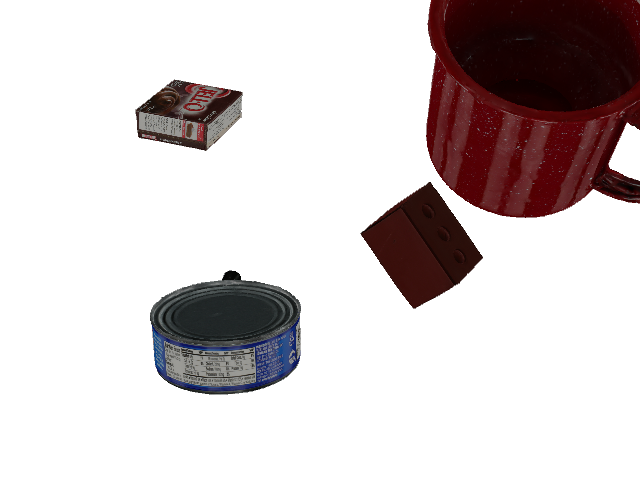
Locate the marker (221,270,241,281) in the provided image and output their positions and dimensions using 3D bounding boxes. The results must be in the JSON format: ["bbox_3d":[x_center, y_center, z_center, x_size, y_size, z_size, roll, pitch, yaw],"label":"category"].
[{"bbox_3d":[-0.099,0.061,1.026,0.020,0.020,0.121,0,24,12],"label":"marker"}]

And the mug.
[{"bbox_3d":[0.097,-0.056,0.439,0.117,0.093,0.081,34,-25,18],"label":"mug"}]

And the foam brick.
[{"bbox_3d":[0.082,0.005,0.857,0.051,0.078,0.052,-34,3,40],"label":"foam brick"}]

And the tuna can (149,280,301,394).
[{"bbox_3d":[-0.053,0.054,0.611,0.086,0.034,0.086,-1,21,0],"label":"tuna can"}]

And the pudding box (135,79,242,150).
[{"bbox_3d":[-0.151,-0.148,1.244,0.090,0.039,0.113,11,32,14],"label":"pudding box"}]
